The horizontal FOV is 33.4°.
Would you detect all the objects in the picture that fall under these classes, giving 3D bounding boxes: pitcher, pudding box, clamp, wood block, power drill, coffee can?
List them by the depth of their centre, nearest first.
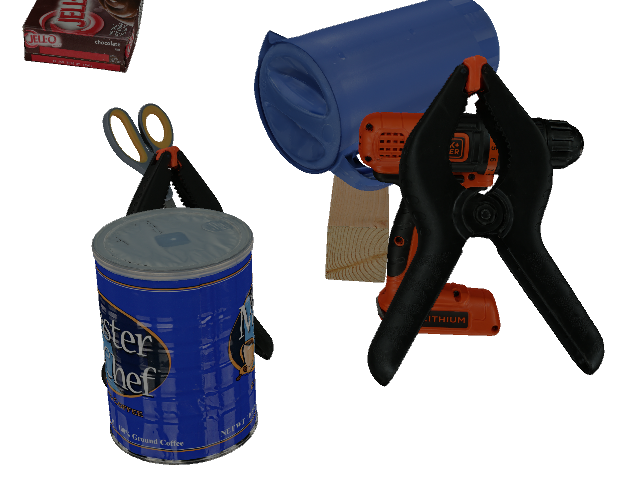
[{"bbox_3d":[0.072,-0.005,0.546,0.120,0.171,0.039,-11,-5,-11],"label":"clamp"},{"bbox_3d":[-0.094,0.061,0.709,0.103,0.140,0.103,0,24,0],"label":"coffee can"},{"bbox_3d":[0.120,-0.016,0.891,0.184,0.188,0.057,2,15,-1],"label":"power drill"},{"bbox_3d":[-0.115,0.023,0.946,0.164,0.210,0.036,0,-1,-33],"label":"clamp"},{"bbox_3d":[-0.209,-0.194,0.952,0.090,0.039,0.113,7,34,-5],"label":"pudding box"},{"bbox_3d":[0.069,-0.158,1.072,0.242,0.149,0.145,-25,30,-31],"label":"pitcher"},{"bbox_3d":[0.059,-0.022,1.641,0.091,0.090,0.206,3,25,2],"label":"wood block"}]

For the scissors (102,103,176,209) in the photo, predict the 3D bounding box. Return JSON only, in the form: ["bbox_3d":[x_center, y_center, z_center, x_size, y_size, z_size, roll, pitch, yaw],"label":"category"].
[{"bbox_3d":[-0.171,-0.070,1.206,0.016,0.201,0.096,-20,21,44],"label":"scissors"}]
